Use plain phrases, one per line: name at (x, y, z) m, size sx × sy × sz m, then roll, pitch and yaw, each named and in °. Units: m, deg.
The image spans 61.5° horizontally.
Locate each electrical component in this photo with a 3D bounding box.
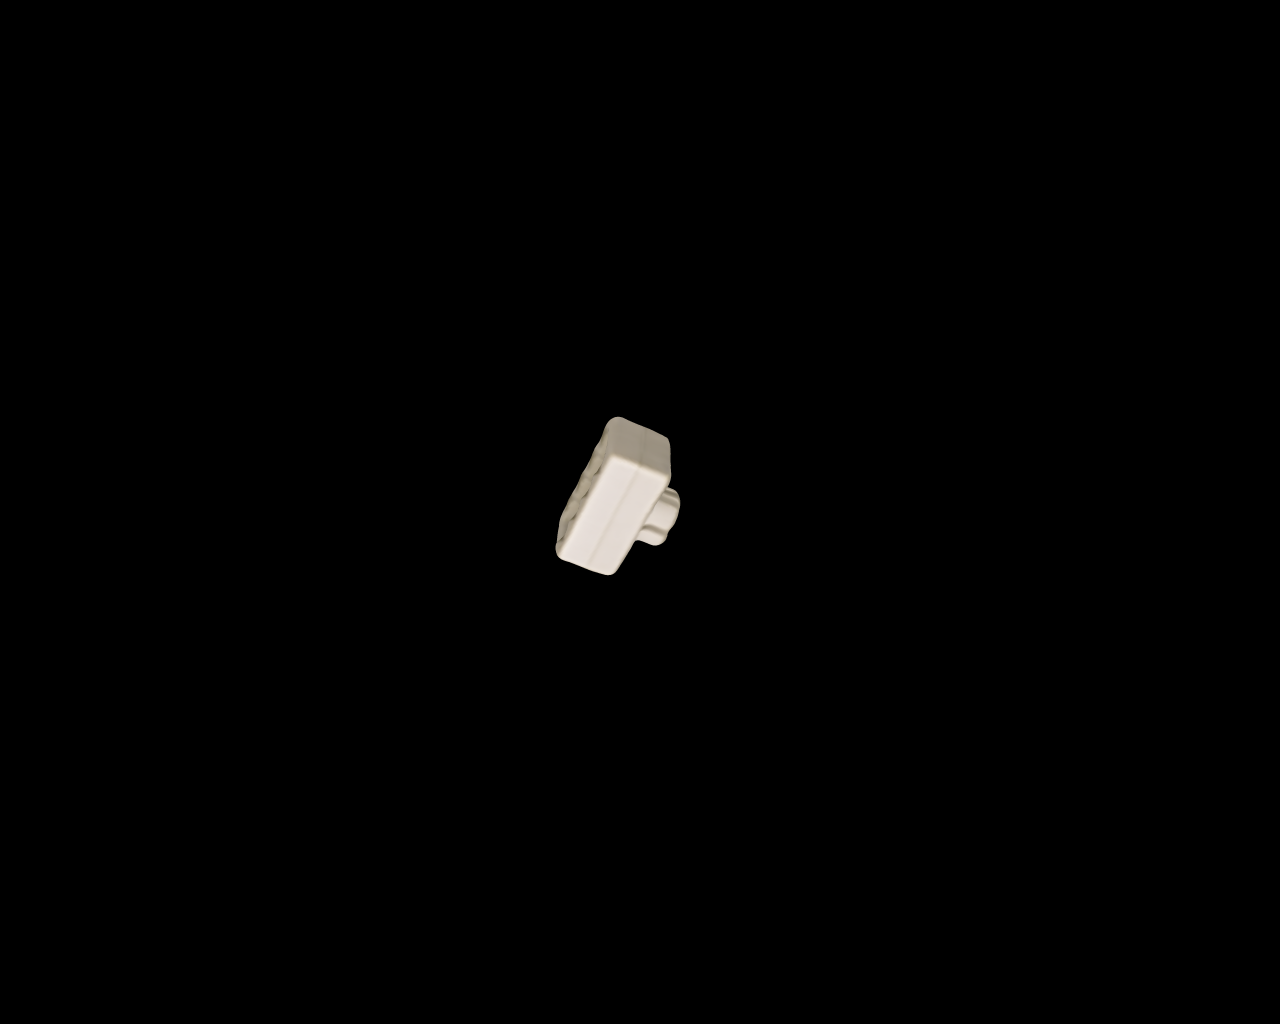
electrical component at (0.001, -0.003, 0.650) m, size 0.076 × 0.083 × 0.047 m, roll 21°, pitch 32°, yaw -14°
